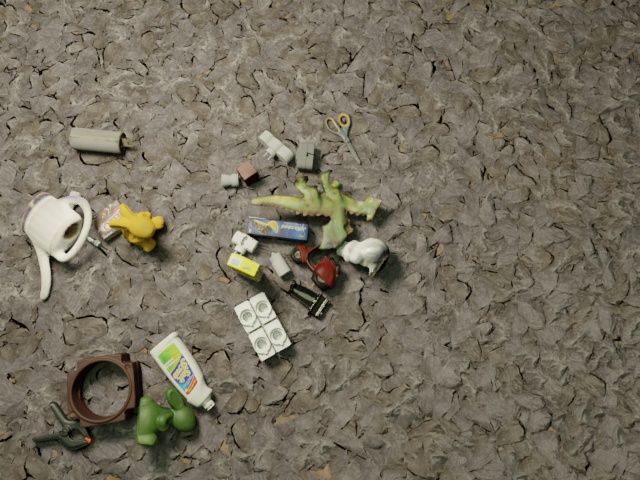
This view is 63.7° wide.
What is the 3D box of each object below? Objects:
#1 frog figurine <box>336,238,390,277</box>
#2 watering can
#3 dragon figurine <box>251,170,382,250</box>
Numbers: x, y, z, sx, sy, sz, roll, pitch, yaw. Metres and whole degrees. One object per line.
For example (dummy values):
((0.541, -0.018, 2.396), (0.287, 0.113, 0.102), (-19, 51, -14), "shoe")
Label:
((0.141, 0.035, 1.672), (0.160, 0.120, 0.140), (36, 46, 15), "frog figurine")
((-0.863, -0.002, 1.643), (0.226, 0.104, 0.346), (34, 95, 14), "watering can")
((0.005, -0.084, 1.667), (0.412, 0.120, 0.246), (-19, 74, -15), "dragon figurine")
